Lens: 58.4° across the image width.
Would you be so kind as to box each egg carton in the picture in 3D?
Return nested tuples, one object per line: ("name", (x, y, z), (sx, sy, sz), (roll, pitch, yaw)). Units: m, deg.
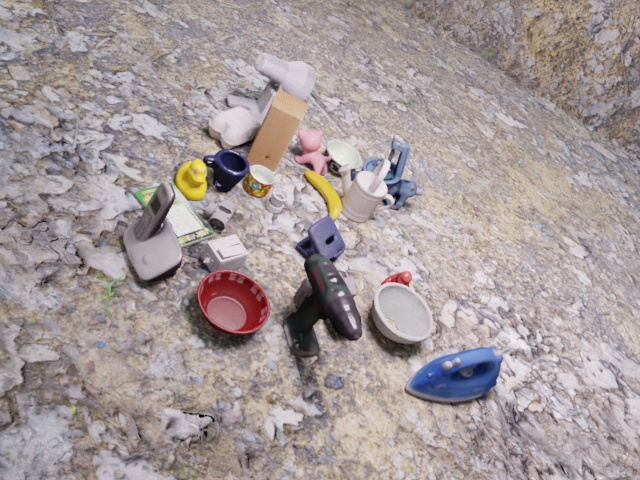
("egg carton", (-0.237, -0.315, 1.610), (0.107, 0.069, 0.151), (42, 41, 8))

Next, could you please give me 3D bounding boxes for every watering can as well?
("watering can", (0.131, -0.150, 1.604), (0.173, 0.194, 0.101), (14, 44, -23))

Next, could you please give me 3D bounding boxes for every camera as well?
("camera", (0.036, 0.146, 1.325), (0.144, 0.100, 0.136), (-1, 51, -34))

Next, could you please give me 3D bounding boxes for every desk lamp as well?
("desk lamp", (-0.142, -0.446, 1.691), (0.204, 0.213, 0.117), (2, 50, -32))

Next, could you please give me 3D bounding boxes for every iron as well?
("iron", (0.330, 0.302, 1.342), (0.259, 0.141, 0.118), (-2, 52, -35))

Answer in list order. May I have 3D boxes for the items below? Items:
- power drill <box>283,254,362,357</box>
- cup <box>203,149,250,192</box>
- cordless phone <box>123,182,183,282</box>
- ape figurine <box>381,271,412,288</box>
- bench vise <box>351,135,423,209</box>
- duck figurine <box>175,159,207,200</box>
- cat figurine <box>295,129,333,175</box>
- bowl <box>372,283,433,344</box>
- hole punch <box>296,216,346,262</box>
("power drill", (0.002, 0.156, 1.210), (0.076, 0.208, 0.229), (4, 49, -31))
("cup", (-0.246, -0.169, 1.443), (0.118, 0.095, 0.091), (8, 47, -28))
("cordless phone", (-0.327, -0.016, 1.171), (0.094, 0.185, 0.147), (-11, 58, -40))
("ape figurine", (0.203, 0.113, 1.477), (0.078, 0.092, 0.076), (32, 40, -3))
("bench vise", (0.224, -0.210, 1.706), (0.208, 0.219, 0.121), (10, 46, -26))
("duck figurine", (-0.307, -0.161, 1.402), (0.078, 0.086, 0.104), (1, 51, -33))
("cat figurine", (-0.017, -0.265, 1.674), (0.127, 0.117, 0.067), (44, 41, 11))
("bowl", (0.189, 0.191, 1.405), (0.168, 0.074, 0.167), (19, 43, -18))
("hole punch", (0.013, 0.005, 1.454), (0.101, 0.091, 0.109), (43, 41, 10))
